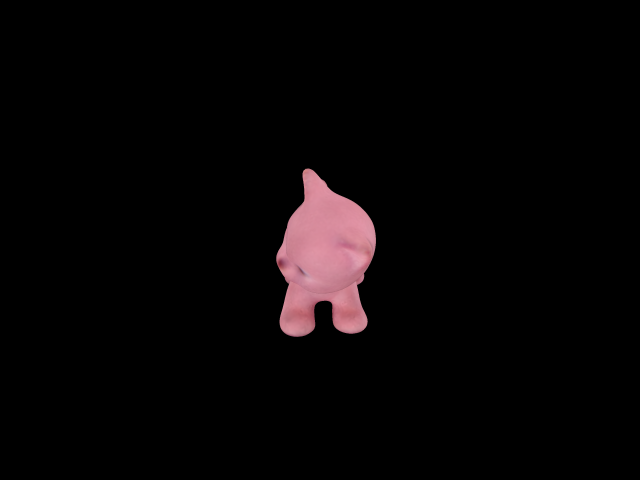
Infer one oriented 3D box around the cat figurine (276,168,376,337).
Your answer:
[{"bbox_3d":[0.004,0.001,0.400,0.067,0.118,0.127,-1,28,-2],"label":"cat figurine"}]
